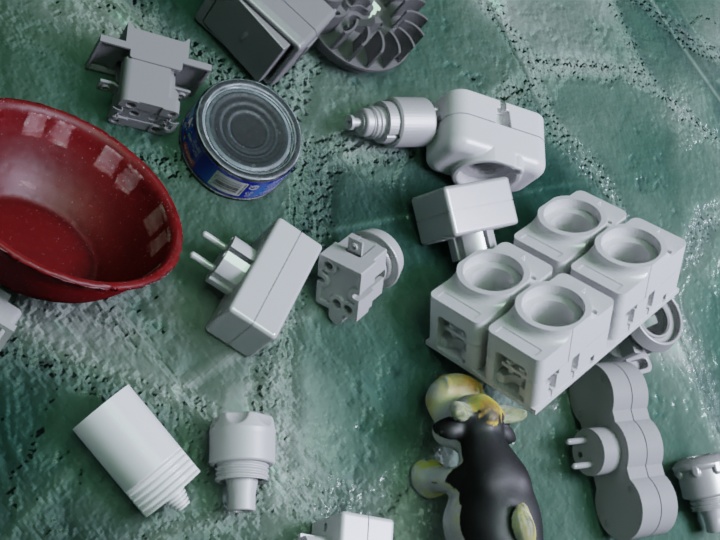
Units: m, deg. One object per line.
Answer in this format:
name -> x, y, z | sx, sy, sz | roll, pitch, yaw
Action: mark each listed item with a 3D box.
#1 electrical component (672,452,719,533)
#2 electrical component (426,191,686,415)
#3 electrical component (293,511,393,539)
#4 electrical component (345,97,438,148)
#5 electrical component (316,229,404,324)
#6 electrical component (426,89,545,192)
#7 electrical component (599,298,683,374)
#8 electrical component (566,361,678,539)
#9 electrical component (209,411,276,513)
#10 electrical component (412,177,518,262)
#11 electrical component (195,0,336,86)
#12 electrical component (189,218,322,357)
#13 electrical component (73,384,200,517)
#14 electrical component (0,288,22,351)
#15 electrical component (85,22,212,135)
electrical component -> 0.284, 0.181, 0.875 | 0.048, 0.048, 0.062 | -5, 79, -31
electrical component -> 0.153, 0.014, 0.824 | 0.105, 0.060, 0.186 | 32, 50, 34
electrical component -> -0.024, 0.191, 0.693 | 0.077, 0.047, 0.065 | 16, 63, -23
electrical component -> 0.025, -0.118, 0.858 | 0.078, 0.040, 0.040 | -5, 72, -31
electrical component -> 0.000, 0.000, 0.785 | 0.048, 0.066, 0.055 | 26, 42, 24
electrical component -> 0.104, -0.102, 0.888 | 0.095, 0.054, 0.059 | 14, 63, -24
electrical component -> 0.229, 0.046, 0.893 | 0.058, 0.057, 0.078 | -9, 74, -32
electrical component -> 0.191, 0.139, 0.834 | 0.074, 0.052, 0.138 | 0, 70, -30
electrical component -> -0.076, 0.125, 0.695 | 0.043, 0.043, 0.062 | 9, 67, -26
electrical component -> 0.087, -0.029, 0.852 | 0.066, 0.047, 0.076 | -12, 88, -33
electrical component -> -0.080, -0.197, 0.820 | 0.096, 0.062, 0.061 | 42, 55, -8
electrical component -> -0.081, 0.002, 0.742 | 0.076, 0.047, 0.083 | 34, 57, -13
electrical component -> -0.135, 0.116, 0.665 | 0.081, 0.043, 0.043 | 51, 55, -1
electrical component -> -0.263, 0.020, 0.617 | 0.121, 0.078, 0.063 | 34, 28, -13
electrical component -> -0.152, -0.133, 0.765 | 0.081, 0.042, 0.063 | 11, 68, -25
